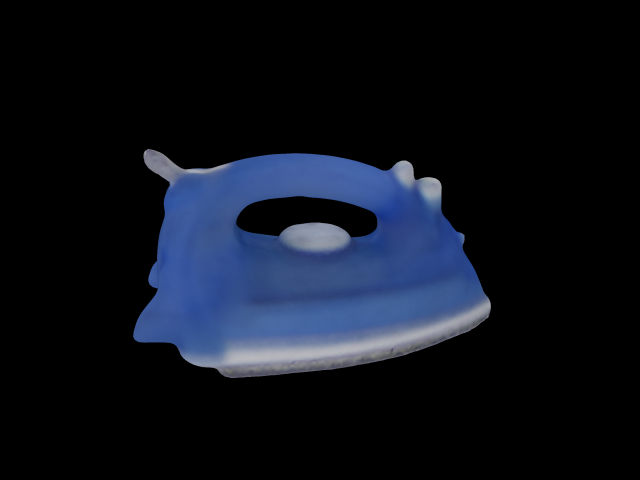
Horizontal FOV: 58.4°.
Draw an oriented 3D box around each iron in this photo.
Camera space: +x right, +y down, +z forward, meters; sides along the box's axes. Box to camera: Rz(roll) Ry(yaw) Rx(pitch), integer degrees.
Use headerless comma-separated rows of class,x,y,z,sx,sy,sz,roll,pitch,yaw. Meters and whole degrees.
iron,0.004,0.001,0.400,0.258,0.141,0.118,-4,24,-9
